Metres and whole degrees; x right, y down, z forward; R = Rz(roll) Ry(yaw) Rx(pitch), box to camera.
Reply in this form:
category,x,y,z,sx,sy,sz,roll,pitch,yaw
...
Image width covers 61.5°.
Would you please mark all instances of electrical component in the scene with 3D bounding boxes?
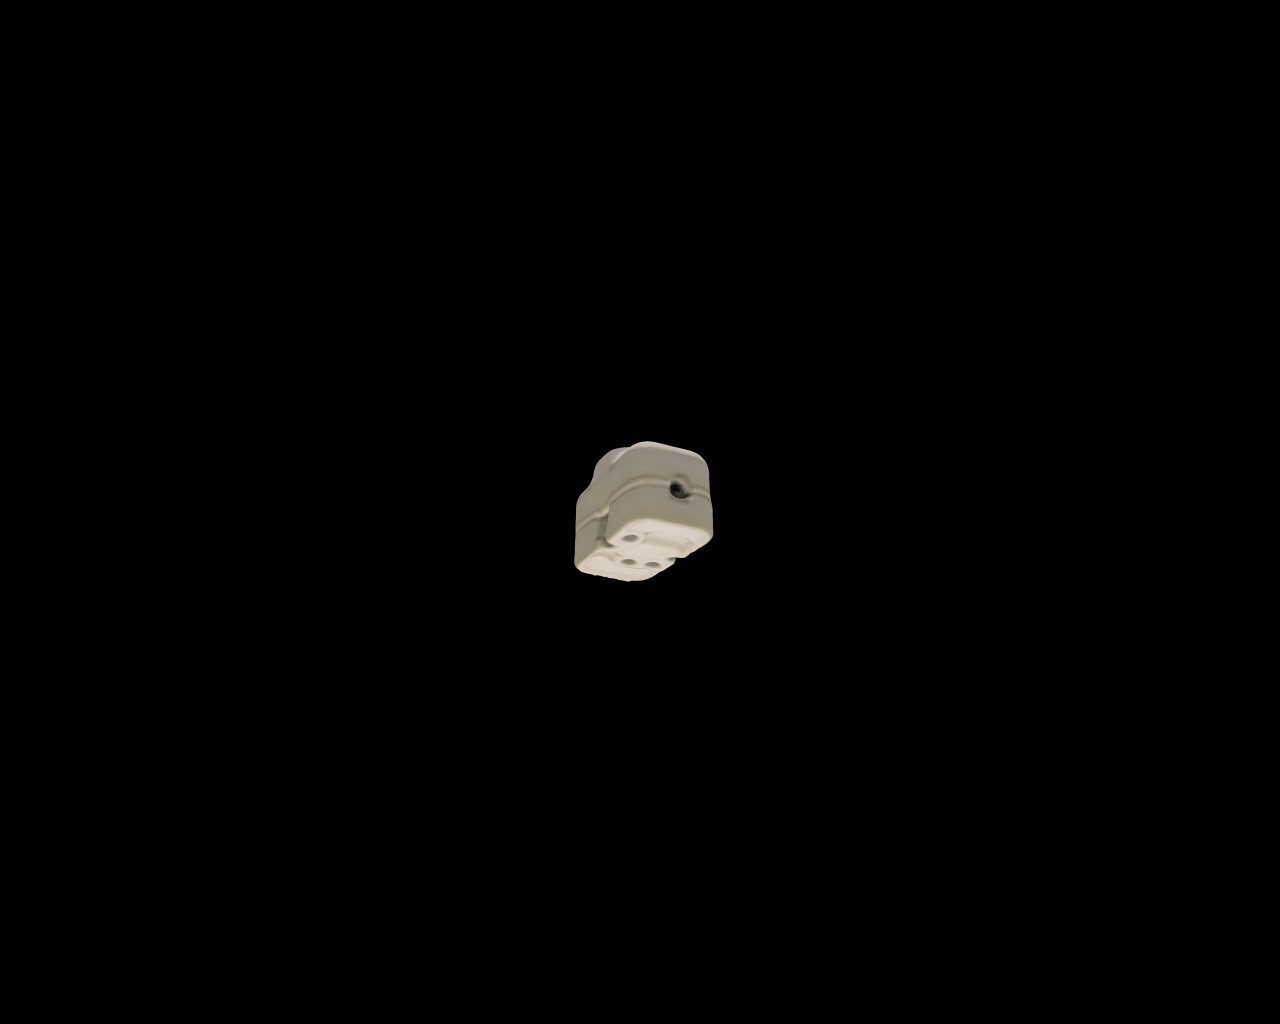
category,x,y,z,sx,sy,sz,roll,pitch,yaw
electrical component,0.001,-0.003,0.650,0.054,0.059,0.095,12,-27,-25
